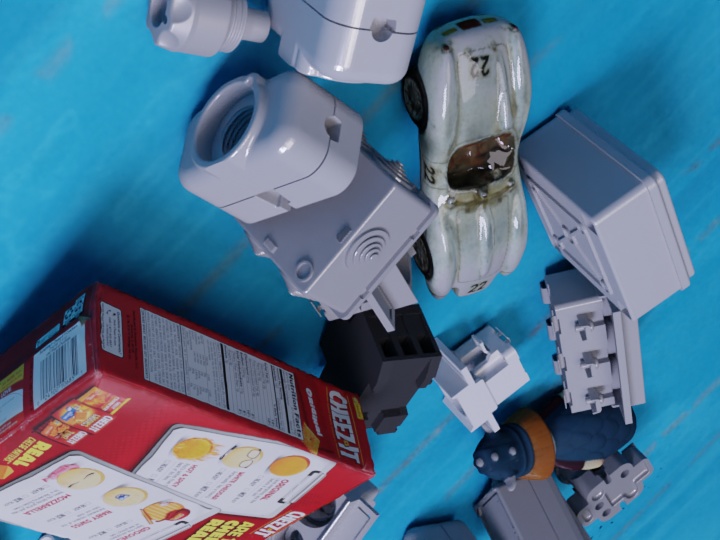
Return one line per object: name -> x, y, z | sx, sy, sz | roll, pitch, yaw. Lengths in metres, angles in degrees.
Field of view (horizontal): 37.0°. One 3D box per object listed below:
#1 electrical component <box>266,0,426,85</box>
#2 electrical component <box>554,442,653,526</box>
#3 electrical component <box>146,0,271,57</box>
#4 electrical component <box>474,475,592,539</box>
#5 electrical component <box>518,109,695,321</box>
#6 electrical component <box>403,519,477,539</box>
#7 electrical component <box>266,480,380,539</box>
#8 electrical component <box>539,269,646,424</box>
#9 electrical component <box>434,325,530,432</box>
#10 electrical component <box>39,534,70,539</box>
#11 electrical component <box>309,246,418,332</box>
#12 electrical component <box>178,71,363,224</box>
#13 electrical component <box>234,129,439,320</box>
electrical component -> -0.010, -0.138, 0.574 | 0.054, 0.095, 0.059 | -1, 121, -29
electrical component -> 0.205, 0.175, 0.933 | 0.078, 0.057, 0.058 | -39, 131, -2
electrical component -> -0.079, -0.135, 0.572 | 0.062, 0.043, 0.043 | 3, 118, -34
electrical component -> 0.143, 0.210, 0.902 | 0.061, 0.096, 0.061 | -17, 157, -20
electrical component -> 0.165, -0.038, 0.735 | 0.056, 0.108, 0.108 | -35, 131, -2
electrical component -> 0.073, 0.255, 0.885 | 0.059, 0.095, 0.053 | -2, 121, -29
electrical component -> -0.043, 0.199, 0.796 | 0.121, 0.079, 0.063 | -56, 159, 12
electrical component -> 0.180, 0.053, 0.832 | 0.063, 0.078, 0.121 | -13, 129, 5
electrical component -> 0.091, 0.080, 0.814 | 0.064, 0.042, 0.081 | -36, 132, -6
electrical component -> -0.182, 0.209, 0.741 | 0.081, 0.043, 0.043 | 20, 109, -38
electrical component -> 0.000, 0.000, 0.688 | 0.064, 0.081, 0.042 | -18, 132, 18
electrical component -> -0.054, -0.069, 0.597 | 0.059, 0.095, 0.053 | 30, 58, -40
electrical component -> -0.017, -0.034, 0.639 | 0.099, 0.099, 0.048 | -50, 144, 8
